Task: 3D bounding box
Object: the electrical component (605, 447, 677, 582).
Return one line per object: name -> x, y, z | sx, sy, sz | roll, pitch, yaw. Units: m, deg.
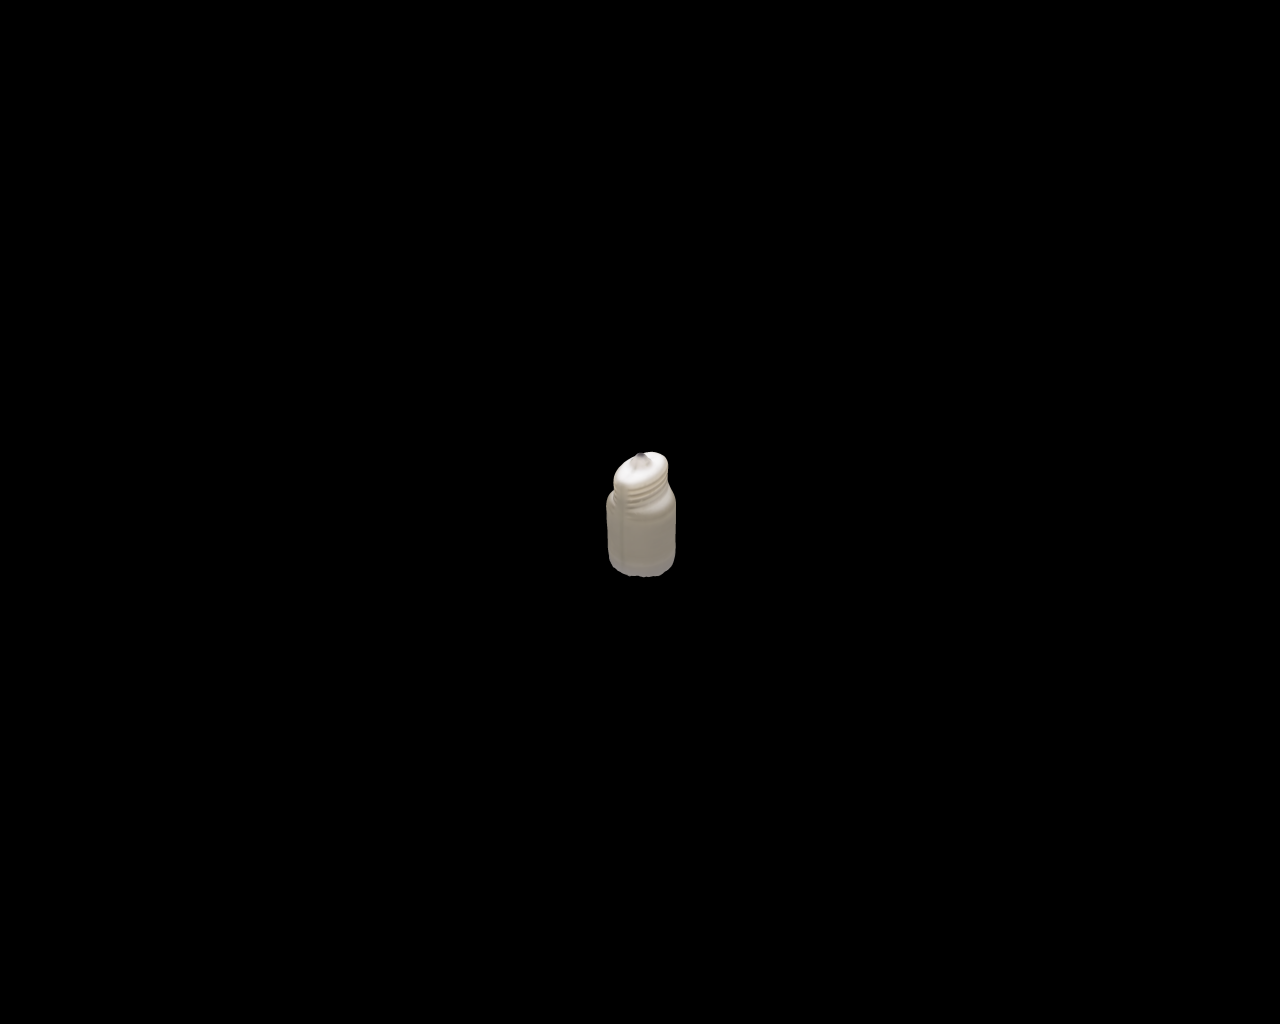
electrical component -> 0.001, -0.003, 0.650 | 0.043, 0.080, 0.043 | 0, 36, 0
